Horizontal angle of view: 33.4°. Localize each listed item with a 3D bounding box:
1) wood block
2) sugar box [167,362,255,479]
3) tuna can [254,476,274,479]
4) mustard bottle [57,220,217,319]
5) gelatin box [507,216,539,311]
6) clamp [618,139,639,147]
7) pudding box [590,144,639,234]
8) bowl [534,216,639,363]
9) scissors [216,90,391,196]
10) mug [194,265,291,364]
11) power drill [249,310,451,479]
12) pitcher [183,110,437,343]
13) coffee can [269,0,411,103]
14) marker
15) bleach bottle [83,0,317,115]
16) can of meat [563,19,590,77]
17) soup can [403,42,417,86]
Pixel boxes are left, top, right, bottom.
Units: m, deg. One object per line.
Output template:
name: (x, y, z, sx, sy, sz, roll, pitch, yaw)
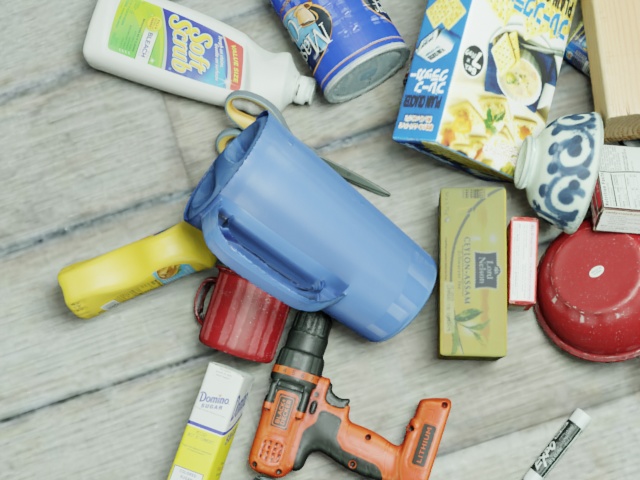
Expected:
wood block: (0.313, -0.211, 1.057, 0.091, 0.090, 0.206, -6, 78, 8)
sugar box: (-0.117, 0.214, 1.082, 0.048, 0.093, 0.176, 21, 84, 6)
tuna can: (-0.031, 0.266, 1.071, 0.086, 0.086, 0.034, 18, 81, 7)
mustard bottle: (-0.171, 0.022, 1.115, 0.191, 0.096, 0.058, -22, 79, 1)
gelatin box: (0.205, 0.025, 1.095, 0.030, 0.073, 0.089, 2, 81, 5)
clamp: (0.331, -0.080, 1.115, 0.171, 0.039, 0.120, 23, 100, 6)
pudding box: (0.322, -0.048, 1.051, 0.113, 0.039, 0.090, 4, 51, 1)
bowl: (0.282, 0.038, 1.063, 0.162, 0.055, 0.162, -12, 64, 26)
scissors: (-0.029, -0.082, 1.154, 0.201, 0.016, 0.096, 39, 124, -12)
mug: (-0.086, 0.075, 1.110, 0.117, 0.093, 0.081, 16, 87, 33)
power drill: (0.036, 0.173, 1.096, 0.188, 0.057, 0.184, 16, 81, 9)
pitcher: (-0.007, 0.001, 1.049, 0.242, 0.145, 0.149, 37, 81, -16)
coffee can: (0.018, -0.232, 1.136, 0.103, 0.103, 0.140, -30, 80, 0)
marker: (0.233, 0.224, 1.089, 0.020, 0.020, 0.121, 39, 86, 9)
bleach bottle: (-0.124, -0.203, 1.165, 0.251, 0.068, 0.102, 17, 83, 5)
can of meat: (0.317, -0.212, 1.131, 0.084, 0.057, 0.102, 40, 86, 11)
soup can: (0.136, -0.205, 1.139, 0.068, 0.068, 0.102, 18, 82, 7)
